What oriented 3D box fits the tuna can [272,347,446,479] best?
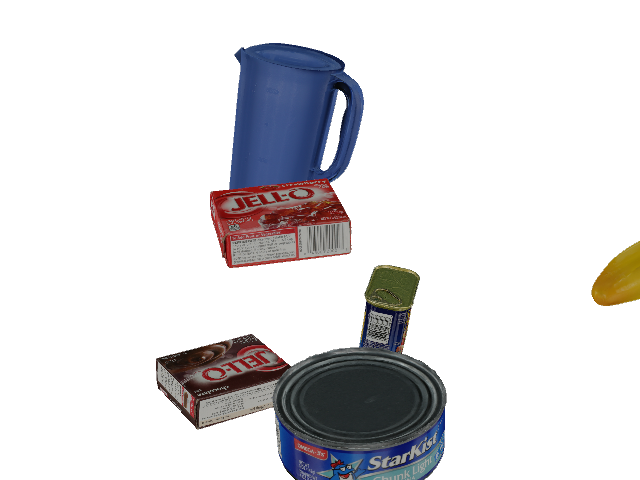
[{"bbox_3d":[0.020,0.090,0.532,0.086,0.034,0.086,-2,26,1],"label":"tuna can"}]

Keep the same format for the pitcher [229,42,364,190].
[{"bbox_3d":[-0.044,-0.124,1.375,0.144,0.243,0.149,2,23,-18],"label":"pitcher"}]

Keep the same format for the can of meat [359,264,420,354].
[{"bbox_3d":[0.081,0.090,1.279,0.057,0.084,0.102,12,26,7],"label":"can of meat"}]

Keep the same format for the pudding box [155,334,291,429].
[{"bbox_3d":[-0.092,0.136,1.044,0.113,0.039,0.090,-14,27,-30],"label":"pudding box"}]

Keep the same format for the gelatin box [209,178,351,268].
[{"bbox_3d":[-0.029,-0.014,0.747,0.089,0.030,0.073,-7,27,-10],"label":"gelatin box"}]

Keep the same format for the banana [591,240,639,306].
[{"bbox_3d":[0.280,0.012,0.737,0.198,0.037,0.069,-3,34,0],"label":"banana"}]
